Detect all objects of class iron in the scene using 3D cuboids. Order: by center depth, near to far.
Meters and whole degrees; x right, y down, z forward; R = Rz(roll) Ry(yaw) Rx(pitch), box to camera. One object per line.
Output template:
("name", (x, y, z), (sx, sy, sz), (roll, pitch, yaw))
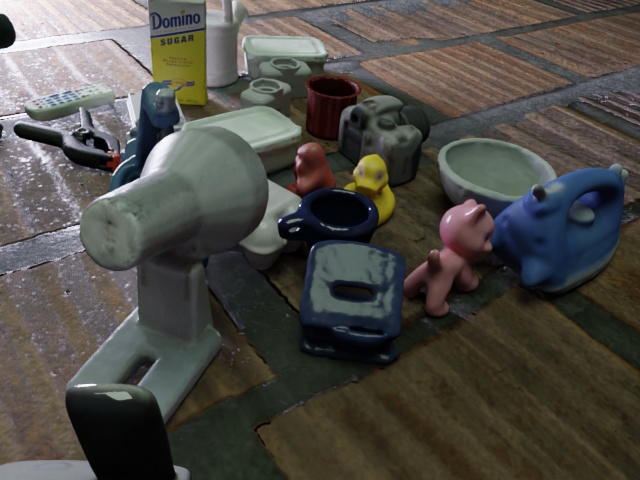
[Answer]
("iron", (0.324, -0.036, 0.725), (0.259, 0.141, 0.118), (-19, 45, -30))

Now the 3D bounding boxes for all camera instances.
("camera", (0.118, -0.171, 0.900), (0.137, 0.101, 0.142), (-19, 44, -29))

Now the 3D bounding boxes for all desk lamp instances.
("desk lamp", (-0.136, 0.023, 0.517), (0.117, 0.214, 0.203), (16, 39, 12))

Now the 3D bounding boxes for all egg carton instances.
("egg carton", (-0.088, -0.030, 0.711), (0.150, 0.069, 0.107), (29, 43, 26))

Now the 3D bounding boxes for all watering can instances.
("watering can", (-0.201, -0.399, 1.067), (0.101, 0.194, 0.173), (10, 38, 4))

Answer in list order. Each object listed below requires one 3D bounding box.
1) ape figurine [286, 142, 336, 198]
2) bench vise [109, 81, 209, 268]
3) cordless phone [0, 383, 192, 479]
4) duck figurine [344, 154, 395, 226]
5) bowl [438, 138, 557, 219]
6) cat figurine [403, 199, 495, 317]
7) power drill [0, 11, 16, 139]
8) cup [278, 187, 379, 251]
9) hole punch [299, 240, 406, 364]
("ape figurine", (-0.014, -0.092, 0.785), (0.076, 0.092, 0.078), (15, 38, 10))
("bench vise", (-0.194, -0.086, 0.644), (0.206, 0.220, 0.122), (33, 45, 30))
("cordless phone", (-0.163, 0.146, 0.376), (0.147, 0.185, 0.094), (2, 38, -6))
("duck figurine", (0.069, -0.077, 0.783), (0.077, 0.086, 0.104), (14, 38, 9))
("bowl", (0.244, -0.076, 0.819), (0.167, 0.075, 0.167), (4, 38, -3))
("cat figurine", (0.156, 0.008, 0.661), (0.067, 0.118, 0.128), (31, 44, 29))
("power drill", (-0.523, -0.226, 0.781), (0.075, 0.208, 0.230), (26, 42, 24))
("cup", (0.006, 0.002, 0.663), (0.118, 0.095, 0.091), (-11, 41, -21))
("hole punch", (0.035, 0.063, 0.593), (0.108, 0.091, 0.101), (7, 38, 1))
